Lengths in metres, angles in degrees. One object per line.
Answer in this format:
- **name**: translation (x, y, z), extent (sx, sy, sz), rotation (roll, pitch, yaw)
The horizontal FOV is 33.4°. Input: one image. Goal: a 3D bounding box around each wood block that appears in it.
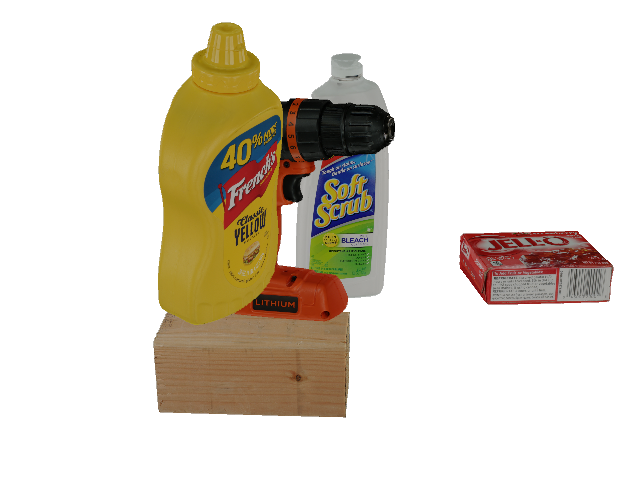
- **wood block**: translation (-0.073, 0.135, 1.182), extent (0.206, 0.091, 0.090), rotation (1, 22, 4)

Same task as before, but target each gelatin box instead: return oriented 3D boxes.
- **gelatin box**: translation (0.147, 0.017, 0.741), extent (0.089, 0.030, 0.073), rotation (-1, 19, -6)

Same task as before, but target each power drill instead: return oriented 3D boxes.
- **power drill**: translation (-0.021, -0.028, 0.906), extent (0.185, 0.188, 0.057), rotation (3, 18, 24)

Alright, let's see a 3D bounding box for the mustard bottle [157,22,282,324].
- **mustard bottle**: translation (-0.062, -0.046, 0.676), extent (0.058, 0.192, 0.096), rotation (25, 39, 27)

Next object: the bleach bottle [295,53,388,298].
- **bleach bottle**: translation (0.019, -0.065, 1.093), extent (0.102, 0.251, 0.068), rotation (-1, 25, 1)
